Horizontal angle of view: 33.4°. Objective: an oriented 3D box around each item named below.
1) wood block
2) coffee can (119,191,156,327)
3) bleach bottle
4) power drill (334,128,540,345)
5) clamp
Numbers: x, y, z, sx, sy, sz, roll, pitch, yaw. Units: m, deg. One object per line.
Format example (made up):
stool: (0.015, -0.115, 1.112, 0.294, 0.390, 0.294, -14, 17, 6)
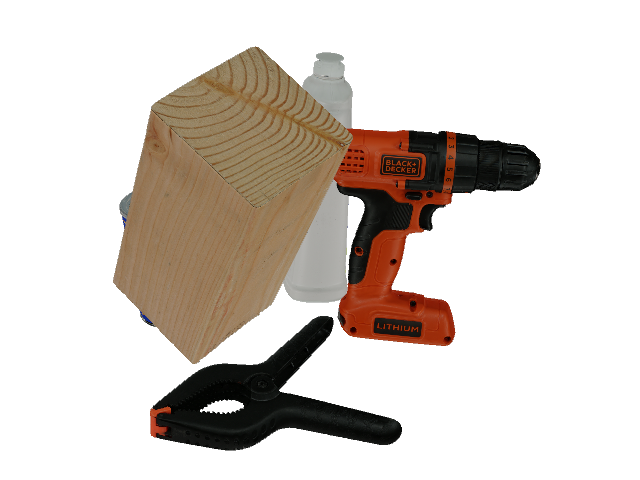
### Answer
wood block: (-0.066, -0.016, 0.709, 0.090, 0.091, 0.206, -37, -15, -33)
coffee can: (-0.169, 0.016, 1.228, 0.103, 0.140, 0.103, -5, 26, 2)
bleach bottle: (0.001, -0.067, 1.108, 0.068, 0.251, 0.102, 0, 28, -11)
power drill: (0.090, -0.004, 0.932, 0.184, 0.188, 0.057, 5, 17, 4)
clamp: (-0.043, 0.143, 0.936, 0.209, 0.036, 0.165, -15, 38, -26)
